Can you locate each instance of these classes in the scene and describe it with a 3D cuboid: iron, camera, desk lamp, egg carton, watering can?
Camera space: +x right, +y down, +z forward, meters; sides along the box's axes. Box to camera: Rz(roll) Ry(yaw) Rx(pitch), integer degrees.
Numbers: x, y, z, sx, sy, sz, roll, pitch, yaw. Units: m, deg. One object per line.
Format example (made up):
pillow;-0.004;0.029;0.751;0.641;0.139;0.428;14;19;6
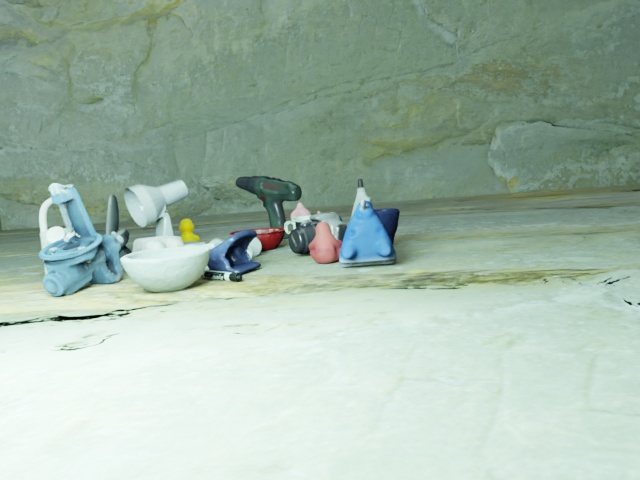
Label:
iron;0.100;-0.023;1.243;0.118;0.141;0.258;-4;7;5
camera;-0.017;-0.015;1.432;0.137;0.101;0.142;-9;8;-34
desk lamp;-0.456;-0.067;1.679;0.204;0.213;0.117;-10;9;-39
egg carton;-0.410;0.028;1.457;0.107;0.069;0.149;-10;9;-39
watering can;-0.577;-0.003;1.299;0.101;0.194;0.172;-9;8;-35

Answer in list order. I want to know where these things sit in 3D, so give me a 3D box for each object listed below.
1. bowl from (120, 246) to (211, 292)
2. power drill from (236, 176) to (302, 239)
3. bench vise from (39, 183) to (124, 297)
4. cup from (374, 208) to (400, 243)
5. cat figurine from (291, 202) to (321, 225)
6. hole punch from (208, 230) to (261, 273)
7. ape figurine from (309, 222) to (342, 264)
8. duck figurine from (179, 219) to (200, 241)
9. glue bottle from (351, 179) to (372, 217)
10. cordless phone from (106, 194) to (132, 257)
bowl;-0.289;0.058;1.092;0.167;0.075;0.167;-4;7;1
power drill;-0.165;-0.106;1.840;0.229;0.208;0.076;-2;7;23
bench vise;-0.495;-0.008;1.176;0.121;0.220;0.207;-4;7;2
cup;0.156;-0.030;1.465;0.091;0.095;0.118;-1;8;29
cat figurine;-0.039;-0.057;1.732;0.128;0.118;0.067;-11;9;-44
hole punch;-0.193;0.026;1.235;0.100;0.091;0.109;-2;7;24
ape figurine;0.012;0.005;1.278;0.077;0.092;0.076;-3;7;16
duck figurine;-0.434;-0.026;1.871;0.077;0.086;0.104;-6;7;-12
glue bottle;0.133;-0.104;1.784;0.078;0.173;0.037;-2;7;20
cordless phone;-0.590;-0.036;1.625;0.094;0.185;0.147;-7;7;-22
